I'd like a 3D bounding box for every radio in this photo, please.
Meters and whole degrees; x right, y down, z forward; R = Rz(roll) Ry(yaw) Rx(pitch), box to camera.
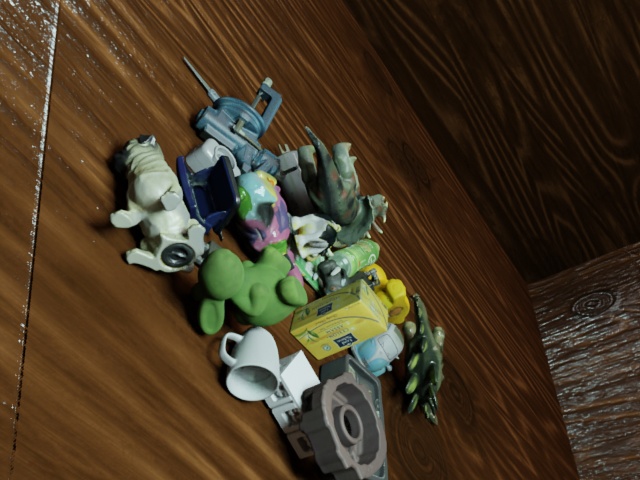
[{"bbox_3d":[0.063,0.350,1.025,0.131,0.073,0.230,42,34,-33],"label":"radio"}]

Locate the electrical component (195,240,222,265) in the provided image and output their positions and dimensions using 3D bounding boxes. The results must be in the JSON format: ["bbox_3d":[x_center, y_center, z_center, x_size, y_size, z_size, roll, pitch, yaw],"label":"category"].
[{"bbox_3d":[-0.185,0.037,0.933,0.094,0.021,0.063,42,32,-36],"label":"electrical component"}]

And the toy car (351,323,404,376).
[{"bbox_3d":[0.144,0.243,1.248,0.109,0.103,0.161,62,28,-3],"label":"toy car"}]

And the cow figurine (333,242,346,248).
[{"bbox_3d":[0.021,-0.069,1.349,0.127,0.085,0.195,-7,70,-56],"label":"cow figurine"}]

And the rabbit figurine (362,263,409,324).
[{"bbox_3d":[0.163,0.127,1.388,0.162,0.122,0.173,31,21,-49],"label":"rabbit figurine"}]

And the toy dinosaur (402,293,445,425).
[{"bbox_3d":[0.249,0.287,1.284,0.199,0.105,0.470,-72,151,-59],"label":"toy dinosaur"}]

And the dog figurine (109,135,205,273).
[{"bbox_3d":[-0.249,-0.056,0.840,0.191,0.121,0.172,-114,-166,-49],"label":"dog figurine"}]

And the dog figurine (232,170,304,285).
[{"bbox_3d":[-0.103,-0.003,1.011,0.191,0.108,0.219,54,19,-79],"label":"dog figurine"}]

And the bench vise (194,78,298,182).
[{"bbox_3d":[-0.137,-0.237,1.130,0.223,0.129,0.240,30,63,-13],"label":"bench vise"}]

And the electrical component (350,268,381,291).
[{"bbox_3d":[0.101,0.105,1.309,0.078,0.102,0.045,-117,-174,-49],"label":"electrical component"}]

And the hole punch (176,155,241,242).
[{"bbox_3d":[-0.204,-0.075,0.920,0.092,0.115,0.142,-7,64,-34],"label":"hole punch"}]

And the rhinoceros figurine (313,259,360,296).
[{"bbox_3d":[0.045,0.132,1.193,0.112,0.073,0.190,-31,105,-50],"label":"rhinoceros figurine"}]

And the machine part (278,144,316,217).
[{"bbox_3d":[-0.050,-0.120,1.270,0.079,0.079,0.243,0,66,-61],"label":"machine part"}]

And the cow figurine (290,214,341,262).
[{"bbox_3d":[-0.003,-0.005,1.104,0.167,0.098,0.068,69,7,-73],"label":"cow figurine"}]

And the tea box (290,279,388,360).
[{"bbox_3d":[0.038,0.158,1.056,0.098,0.170,0.068,48,28,-24],"label":"tea box"}]

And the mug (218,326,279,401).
[{"bbox_3d":[-0.116,0.187,0.865,0.109,0.081,0.107,34,23,-19],"label":"mug"}]

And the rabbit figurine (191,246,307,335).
[{"bbox_3d":[-0.132,0.067,0.839,0.170,0.159,0.121,36,25,-49],"label":"rabbit figurine"}]

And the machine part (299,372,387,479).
[{"bbox_3d":[0.041,0.309,0.891,0.179,0.056,0.179,40,33,-34],"label":"machine part"}]

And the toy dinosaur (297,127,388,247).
[{"bbox_3d":[0.037,-0.092,1.131,0.404,0.131,0.192,15,57,-70],"label":"toy dinosaur"}]

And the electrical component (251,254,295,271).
[{"bbox_3d":[-0.101,0.067,0.949,0.074,0.119,0.048,64,-5,-1],"label":"electrical component"}]
